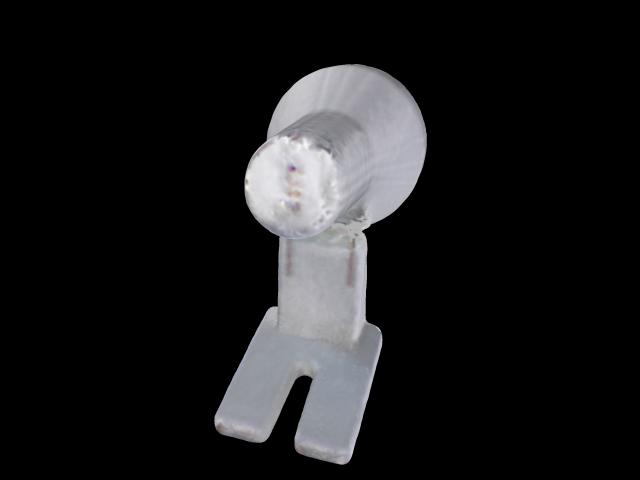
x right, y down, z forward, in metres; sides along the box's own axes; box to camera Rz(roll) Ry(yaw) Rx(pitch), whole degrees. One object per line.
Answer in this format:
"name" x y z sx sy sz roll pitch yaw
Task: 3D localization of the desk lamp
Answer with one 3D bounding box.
"desk lamp" 0.004 0.001 0.400 0.117 0.214 0.203 8 35 12
